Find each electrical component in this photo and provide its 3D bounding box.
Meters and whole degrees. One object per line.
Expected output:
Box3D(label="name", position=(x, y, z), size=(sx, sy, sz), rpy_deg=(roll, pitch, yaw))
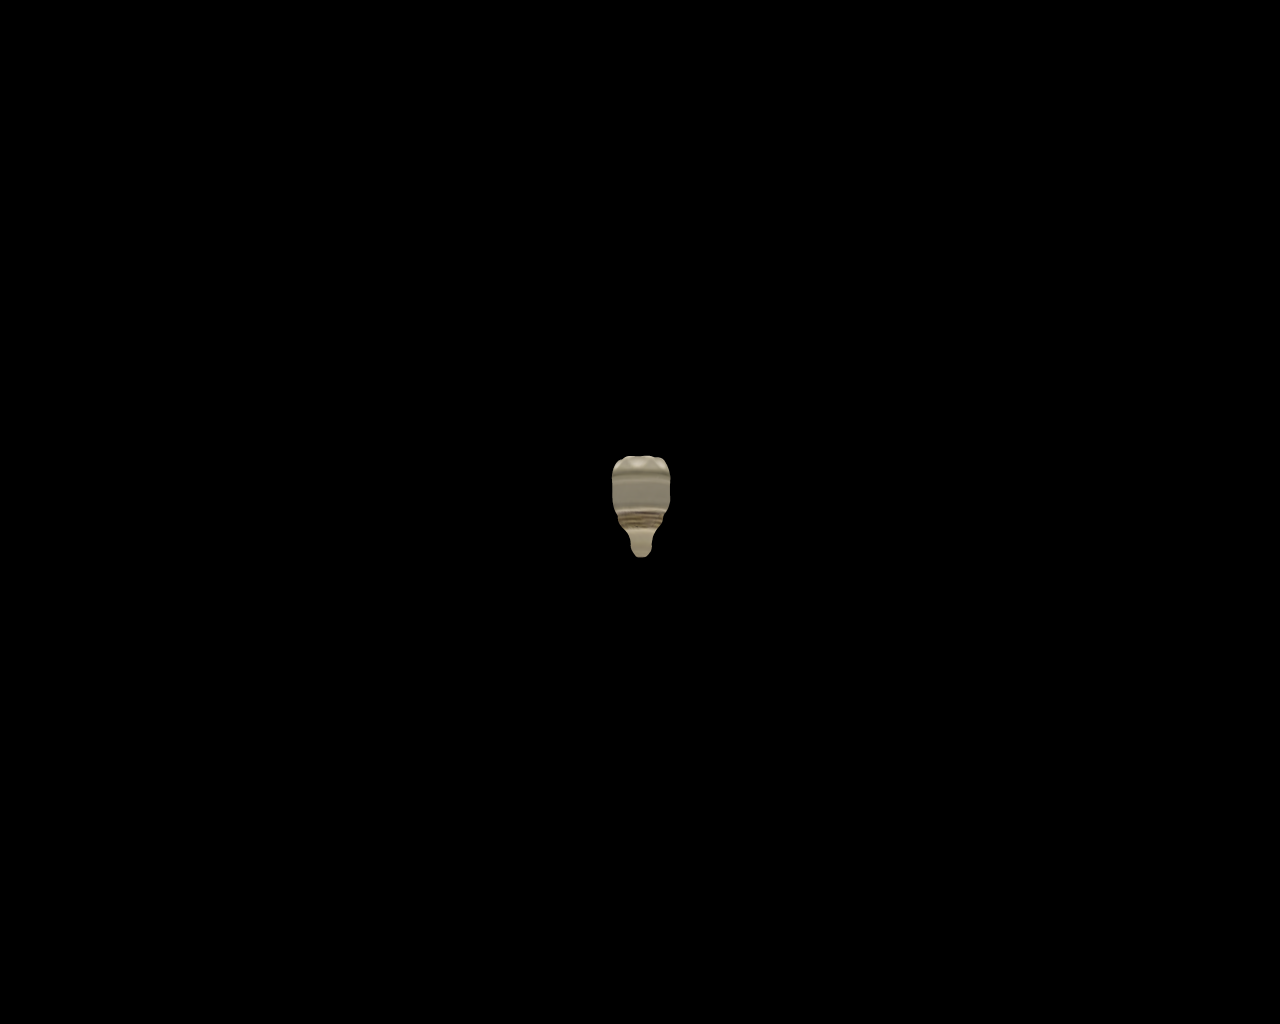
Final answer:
Box3D(label="electrical component", position=(0.001, -0.003, 0.650), size=(0.035, 0.061, 0.035), rpy_deg=(0, -5, 0))
